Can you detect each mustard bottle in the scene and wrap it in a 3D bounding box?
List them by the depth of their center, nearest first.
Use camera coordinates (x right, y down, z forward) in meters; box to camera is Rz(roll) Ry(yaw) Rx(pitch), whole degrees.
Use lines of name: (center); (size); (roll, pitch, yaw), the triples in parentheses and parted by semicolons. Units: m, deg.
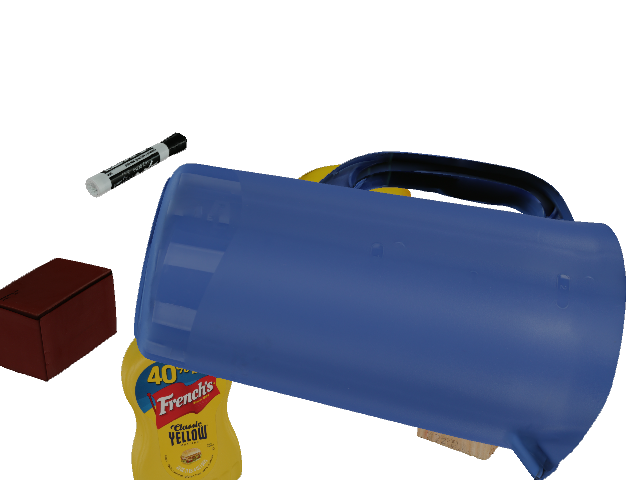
mustard bottle: (-0.123, 0.128, 0.930); (0.096, 0.192, 0.058); (-8, 19, -15)

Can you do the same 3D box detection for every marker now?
marker: (-0.170, -0.073, 1.005); (0.020, 0.020, 0.120); (0, 26, 42)

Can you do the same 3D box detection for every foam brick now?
foam brick: (-0.188, 0.053, 0.750); (0.053, 0.051, 0.078); (12, 28, 28)

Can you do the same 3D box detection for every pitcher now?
pitcher: (0.031, 0.024, 0.582); (0.242, 0.145, 0.149); (12, 12, -3)

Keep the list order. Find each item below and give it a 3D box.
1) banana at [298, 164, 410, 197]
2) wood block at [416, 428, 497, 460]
banana: (0.015, -0.029, 0.857); (0.037, 0.069, 0.197); (-34, 1, 31)
wood block: (0.178, 0.129, 1.210); (0.090, 0.206, 0.090); (16, 23, 24)
